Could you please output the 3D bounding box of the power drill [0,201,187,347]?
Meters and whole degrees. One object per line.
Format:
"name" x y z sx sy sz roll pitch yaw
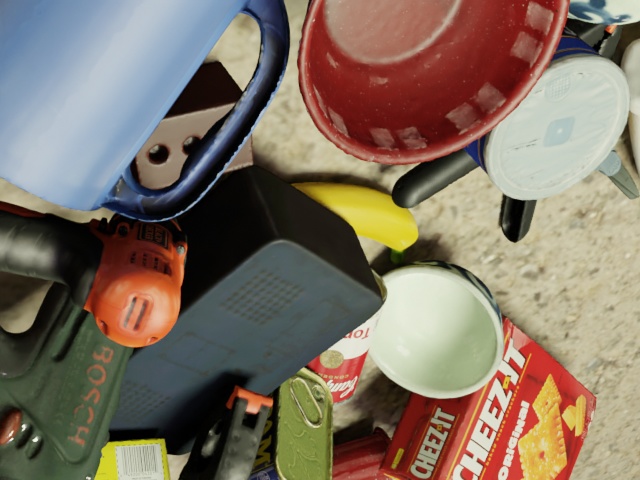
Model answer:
"power drill" -0.167 -0.012 0.614 0.187 0.184 0.057 17 103 -13

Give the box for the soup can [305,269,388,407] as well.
"soup can" 0.009 0.073 0.845 0.068 0.068 0.102 -4 128 -28

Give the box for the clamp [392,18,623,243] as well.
"clamp" 0.151 -0.090 0.805 0.164 0.036 0.210 5 123 -43

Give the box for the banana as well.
"banana" 0.006 -0.013 0.790 0.197 0.037 0.070 9 123 -36

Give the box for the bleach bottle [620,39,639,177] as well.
"bleach bottle" 0.300 -0.068 0.878 0.103 0.068 0.250 0 153 16

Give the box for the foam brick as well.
"foam brick" -0.088 -0.072 0.673 0.078 0.051 0.053 -16 133 -18

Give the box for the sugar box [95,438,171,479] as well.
"sugar box" -0.183 0.196 0.805 0.093 0.048 0.176 3 155 -26

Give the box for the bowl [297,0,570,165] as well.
"bowl" 0.053 -0.122 0.577 0.162 0.055 0.162 -15 132 -18

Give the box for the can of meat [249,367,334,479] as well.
"can of meat" -0.039 0.156 0.807 0.084 0.102 0.057 -30 132 34

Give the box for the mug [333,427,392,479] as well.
"mug" 0.032 0.238 0.975 0.081 0.117 0.093 -14 167 -13

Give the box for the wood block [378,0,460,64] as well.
"wood block" 0.101 -0.198 0.647 0.206 0.091 0.090 -32 135 -2

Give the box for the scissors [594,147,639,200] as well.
"scissors" 0.221 -0.053 0.869 0.096 0.016 0.201 -43 147 -6

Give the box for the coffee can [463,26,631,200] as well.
"coffee can" 0.119 -0.107 0.700 0.102 0.140 0.103 -16 134 -18

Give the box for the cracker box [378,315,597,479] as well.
"cracker box" 0.163 0.175 0.972 0.213 0.072 0.164 38 71 -46

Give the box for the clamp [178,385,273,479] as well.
"clamp" -0.085 0.175 0.761 0.039 0.120 0.171 23 97 -27

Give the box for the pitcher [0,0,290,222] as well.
"pitcher" -0.090 -0.137 0.557 0.243 0.145 0.149 -49 142 11
